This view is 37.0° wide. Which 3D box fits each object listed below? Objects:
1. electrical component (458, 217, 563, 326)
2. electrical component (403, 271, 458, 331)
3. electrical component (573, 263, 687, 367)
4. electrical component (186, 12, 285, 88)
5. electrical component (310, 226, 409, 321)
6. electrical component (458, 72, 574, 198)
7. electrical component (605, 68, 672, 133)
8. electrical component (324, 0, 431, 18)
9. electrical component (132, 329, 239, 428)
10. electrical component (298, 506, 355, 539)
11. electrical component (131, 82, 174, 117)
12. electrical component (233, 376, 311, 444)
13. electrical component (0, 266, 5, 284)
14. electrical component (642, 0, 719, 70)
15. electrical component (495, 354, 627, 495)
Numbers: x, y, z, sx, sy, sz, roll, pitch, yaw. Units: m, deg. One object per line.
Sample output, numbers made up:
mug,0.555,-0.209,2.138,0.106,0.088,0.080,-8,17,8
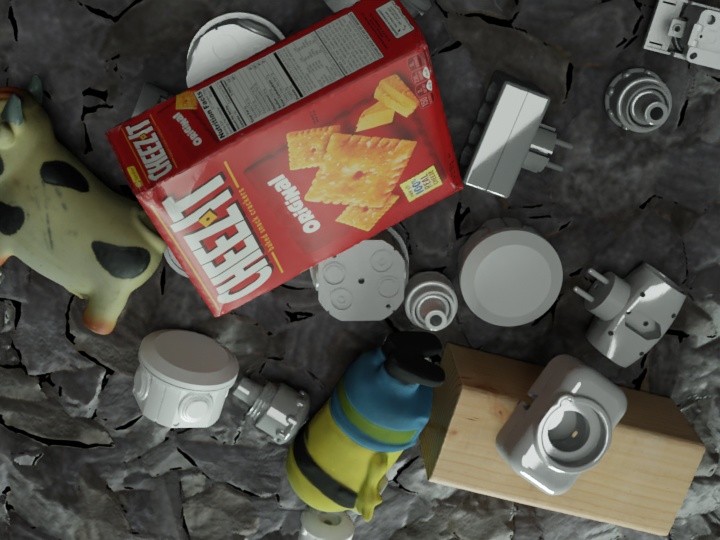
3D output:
electrical component,0.118,0.000,0.858,0.080,0.051,0.080,-1,110,-2
electrical component,0.057,0.028,0.860,0.043,0.062,0.043,-1,110,-3
electrical component,0.211,0.027,0.877,0.079,0.043,0.077,33,105,-14
electrical component,-0.089,-0.147,0.794,0.080,0.051,0.080,-1,110,-2
electrical component,0.000,0.000,0.853,0.080,0.051,0.080,-1,110,-2
electrical component,0.126,-0.098,0.825,0.076,0.047,0.083,19,108,-9
electrical component,0.215,-0.124,0.811,0.048,0.062,0.048,-1,110,-2
electrical component,0.008,-0.201,0.765,0.080,0.080,0.051,40,109,-15
electrical component,-0.141,0.086,0.864,0.080,0.080,0.051,16,114,-8
electrical component,-0.034,0.240,0.944,0.048,0.048,0.062,13,116,-7
electrical component,-0.149,-0.106,0.806,0.047,0.055,0.055,22,108,-14
electrical component,-0.075,0.111,0.895,0.062,0.048,0.048,33,106,-6
electrical component,-0.320,0.003,0.844,0.064,0.042,0.081,-28,110,4
electrical component,0.257,-0.173,0.795,0.081,0.063,0.042,12,108,-6
electrical component,0.151,0.116,0.802,0.054,0.059,0.095,36,91,-9
